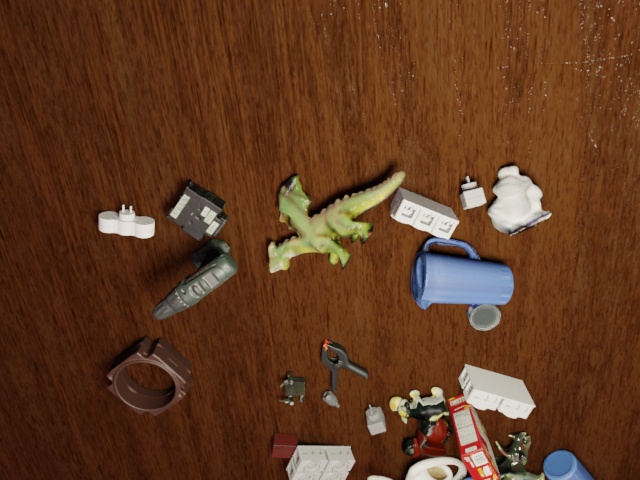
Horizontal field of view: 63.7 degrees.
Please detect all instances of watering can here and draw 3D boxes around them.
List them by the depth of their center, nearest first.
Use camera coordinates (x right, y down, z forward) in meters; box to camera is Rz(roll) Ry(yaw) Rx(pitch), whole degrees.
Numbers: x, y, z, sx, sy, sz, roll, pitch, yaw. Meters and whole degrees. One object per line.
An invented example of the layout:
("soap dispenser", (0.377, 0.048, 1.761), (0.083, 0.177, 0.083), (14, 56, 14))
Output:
("watering can", (0.299, 0.781, 1.618), (0.348, 0.106, 0.220), (-3, 114, -17))

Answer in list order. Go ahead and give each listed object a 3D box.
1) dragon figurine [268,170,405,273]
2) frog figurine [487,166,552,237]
("dragon figurine", (0.004, -0.065, 1.283), (0.242, 0.124, 0.405), (33, 109, -4))
("frog figurine", (0.477, -0.098, 1.276), (0.136, 0.122, 0.161), (-31, 74, 22))
